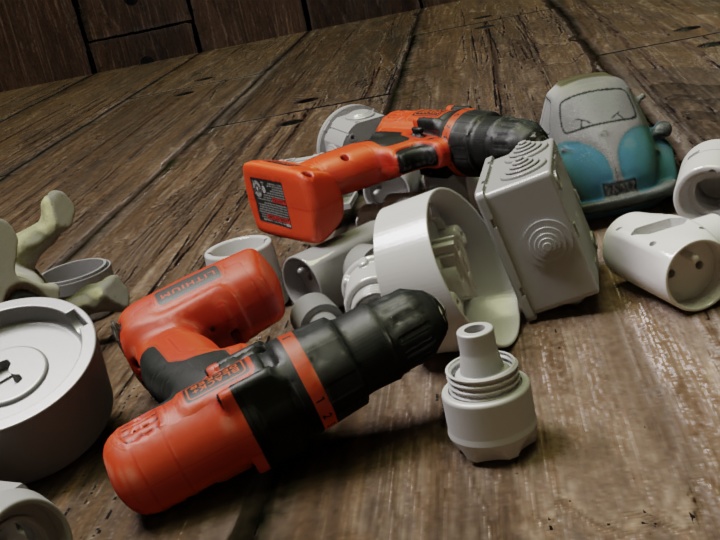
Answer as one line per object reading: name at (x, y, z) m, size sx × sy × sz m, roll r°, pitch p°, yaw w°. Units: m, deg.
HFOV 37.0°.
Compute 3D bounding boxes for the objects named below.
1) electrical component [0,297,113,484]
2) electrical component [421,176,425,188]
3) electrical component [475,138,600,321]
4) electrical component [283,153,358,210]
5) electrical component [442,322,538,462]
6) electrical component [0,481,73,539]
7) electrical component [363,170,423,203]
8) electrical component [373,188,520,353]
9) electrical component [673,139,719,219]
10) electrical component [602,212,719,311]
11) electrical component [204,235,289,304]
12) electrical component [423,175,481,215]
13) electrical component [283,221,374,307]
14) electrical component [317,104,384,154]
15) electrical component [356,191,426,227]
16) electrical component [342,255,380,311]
electrical component at (-0.193, 0.073, 0.610) m, size 0.108 × 0.060 × 0.108 m, roll -7°, pitch 39°, yaw 6°
electrical component at (0.106, -0.094, 0.953) m, size 0.100 × 0.048 × 0.099 m, roll -5°, pitch 20°, yaw 21°
electrical component at (0.114, -0.029, 0.676) m, size 0.048 × 0.099 × 0.099 m, roll -20°, pitch 15°, yaw 18°
electrical component at (-0.046, -0.068, 0.951) m, size 0.081 × 0.063 × 0.042 m, roll -8°, pitch 20°, yaw 12°
electrical component at (0.060, 0.056, 0.511) m, size 0.043 × 0.062 × 0.043 m, roll -11°, pitch 18°, yaw 4°
electrical component at (-0.163, 0.122, 0.465) m, size 0.057 × 0.058 × 0.078 m, roll -3°, pitch 20°, yaw 34°
electrical component at (0.031, -0.097, 0.962) m, size 0.043 × 0.079 × 0.077 m, roll -5°, pitch 20°, yaw 20°
electrical component at (0.049, 0.002, 0.631) m, size 0.064 × 0.099 × 0.099 m, roll -13°, pitch 17°, yaw 19°
electrical component at (0.246, -0.057, 0.745) m, size 0.055 × 0.055 × 0.047 m, roll -2°, pitch 24°, yaw 28°
electrical component at (0.200, -0.011, 0.652) m, size 0.079 × 0.043 × 0.077 m, roll -16°, pitch 18°, yaw -11°
electrical component at (-0.083, 0.005, 0.781) m, size 0.055 × 0.047 × 0.055 m, roll -11°, pitch 18°, yaw 4°
electrical component at (0.082, -0.063, 0.880) m, size 0.055 × 0.045 × 0.045 m, roll -10°, pitch 18°, yaw 5°
electrical component at (0.000, 0.000, 0.746) m, size 0.077 × 0.044 × 0.079 m, roll -25°, pitch 22°, yaw -35°
electrical component at (0.003, -0.118, 1.043) m, size 0.080 × 0.080 × 0.051 m, roll -20°, pitch 25°, yaw -23°
electrical component at (0.034, -0.039, 0.842) m, size 0.081 × 0.043 × 0.043 m, roll -2°, pitch 21°, yaw 27°
electrical component at (0.012, 0.022, 0.675) m, size 0.048 × 0.048 × 0.062 m, roll -10°, pitch 26°, yaw 6°
